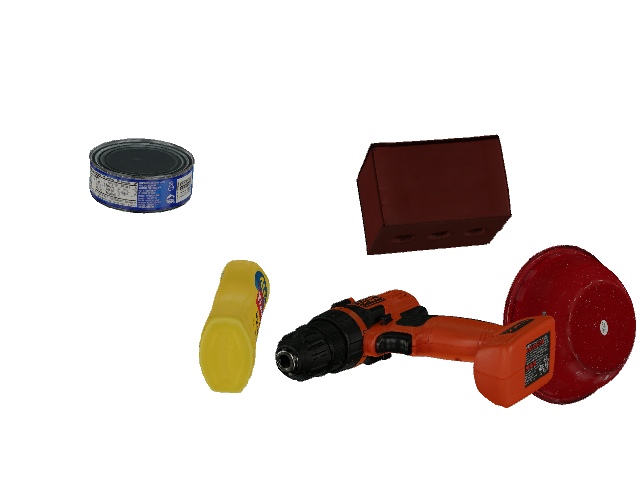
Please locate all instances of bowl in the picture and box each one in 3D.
[{"bbox_3d":[0.260,0.085,1.057,0.161,0.162,0.055,0,-1,-30],"label":"bowl"}]

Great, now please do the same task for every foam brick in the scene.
[{"bbox_3d":[0.065,-0.026,0.623,0.078,0.051,0.053,-5,-20,-9],"label":"foam brick"}]

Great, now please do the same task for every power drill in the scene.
[{"bbox_3d":[0.080,0.085,0.861,0.188,0.057,0.184,9,16,34],"label":"power drill"}]

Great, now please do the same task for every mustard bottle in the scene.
[{"bbox_3d":[-0.090,0.076,1.173,0.058,0.096,0.191,2,28,3],"label":"mustard bottle"}]

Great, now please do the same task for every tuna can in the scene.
[{"bbox_3d":[-0.148,-0.054,0.881,0.086,0.034,0.086,5,25,-3],"label":"tuna can"}]
